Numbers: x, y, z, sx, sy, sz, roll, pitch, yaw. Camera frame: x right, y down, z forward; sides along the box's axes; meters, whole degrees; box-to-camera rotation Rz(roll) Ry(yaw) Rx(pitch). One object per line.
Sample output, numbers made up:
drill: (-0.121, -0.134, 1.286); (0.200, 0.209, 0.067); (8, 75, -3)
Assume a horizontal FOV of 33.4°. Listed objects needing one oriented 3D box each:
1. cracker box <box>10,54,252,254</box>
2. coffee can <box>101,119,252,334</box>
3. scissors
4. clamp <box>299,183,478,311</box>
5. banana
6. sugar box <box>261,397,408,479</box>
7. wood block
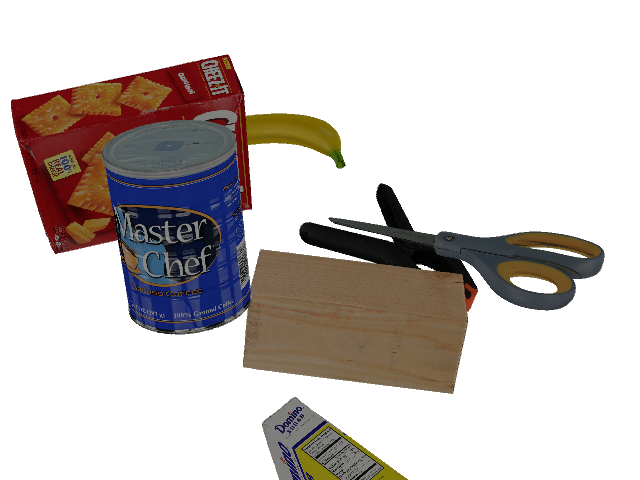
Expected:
cracker box: (-0.180, -0.081, 1.055); (0.213, 0.072, 0.164); (-13, -40, -11)
coffee can: (-0.111, -0.012, 0.844); (0.103, 0.140, 0.103); (-3, 27, 2)
scissors: (0.096, 0.013, 0.751); (0.202, 0.016, 0.096); (4, 30, 11)
clamp: (0.088, 0.015, 1.244); (0.164, 0.036, 0.210); (-22, 52, -39)
banana: (-0.057, -0.128, 1.303); (0.198, 0.037, 0.069); (7, 39, 17)
sugar box: (0.030, 0.207, 0.853); (0.048, 0.093, 0.176); (-37, 43, -28)
wood block: (0.033, 0.079, 1.053); (0.206, 0.090, 0.090); (7, 28, 0)
